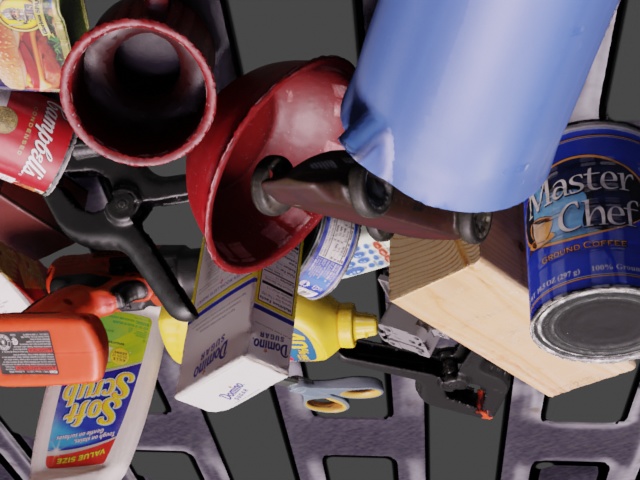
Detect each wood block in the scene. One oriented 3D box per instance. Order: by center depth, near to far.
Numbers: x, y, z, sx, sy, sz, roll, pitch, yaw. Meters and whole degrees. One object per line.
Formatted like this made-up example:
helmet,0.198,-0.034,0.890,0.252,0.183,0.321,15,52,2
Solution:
wood block,0.157,0.039,0.858,0.090,0.091,0.205,-28,134,37

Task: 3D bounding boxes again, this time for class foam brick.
foam brick,-0.232,-0.028,0.841,0.053,0.051,0.078,-21,138,33

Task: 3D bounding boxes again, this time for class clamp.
clamp,-0.140,-0.012,0.796,0.171,0.120,0.039,14,166,14
clamp,0.117,0.125,1.035,0.165,0.036,0.210,-12,145,16

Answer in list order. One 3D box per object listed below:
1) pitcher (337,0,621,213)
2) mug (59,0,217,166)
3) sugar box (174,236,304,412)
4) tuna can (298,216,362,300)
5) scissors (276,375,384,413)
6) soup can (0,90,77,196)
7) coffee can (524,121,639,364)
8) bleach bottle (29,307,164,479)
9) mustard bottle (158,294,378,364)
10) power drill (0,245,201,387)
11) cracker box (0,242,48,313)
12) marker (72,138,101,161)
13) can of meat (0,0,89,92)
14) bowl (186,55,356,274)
pitcher,0.106,-0.143,0.568,0.145,0.149,0.243,16,138,-1
mug,-0.106,-0.115,0.659,0.093,0.081,0.117,9,118,-6
sugar box,-0.056,0.033,0.798,0.048,0.176,0.094,25,141,-29
tuna can,-0.005,0.001,0.826,0.033,0.086,0.086,23,142,-25
scissors,-0.001,0.141,1.059,0.096,0.016,0.201,-16,155,15
soup can,-0.228,-0.080,0.748,0.102,0.068,0.069,22,142,-24
coffee can,0.196,0.002,0.754,0.103,0.140,0.103,3,146,2
bleach bottle,-0.197,0.166,0.944,0.102,0.250,0.068,9,146,-7
mustard bottle,-0.043,0.078,0.969,0.192,0.058,0.096,-2,147,9
power drill,-0.165,0.053,0.847,0.185,0.187,0.057,-6,105,19
cracker box,-0.348,0.023,0.879,0.164,0.072,0.213,-26,139,7
marker,-0.127,-0.074,0.780,0.121,0.020,0.020,-7,145,8
can of meat,-0.194,-0.138,0.671,0.084,0.057,0.102,2,146,0
bowl,-0.039,-0.059,0.719,0.055,0.162,0.162,32,155,26
